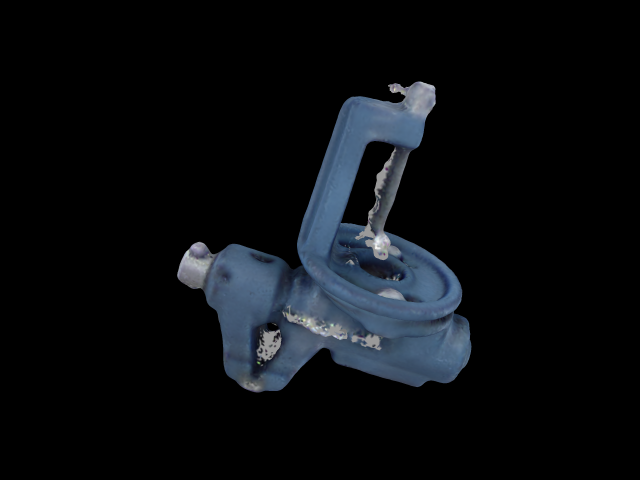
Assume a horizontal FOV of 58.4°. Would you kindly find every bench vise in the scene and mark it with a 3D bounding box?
[{"bbox_3d":[0.006,0.006,0.389,0.207,0.220,0.121,-5,24,-12],"label":"bench vise"}]
